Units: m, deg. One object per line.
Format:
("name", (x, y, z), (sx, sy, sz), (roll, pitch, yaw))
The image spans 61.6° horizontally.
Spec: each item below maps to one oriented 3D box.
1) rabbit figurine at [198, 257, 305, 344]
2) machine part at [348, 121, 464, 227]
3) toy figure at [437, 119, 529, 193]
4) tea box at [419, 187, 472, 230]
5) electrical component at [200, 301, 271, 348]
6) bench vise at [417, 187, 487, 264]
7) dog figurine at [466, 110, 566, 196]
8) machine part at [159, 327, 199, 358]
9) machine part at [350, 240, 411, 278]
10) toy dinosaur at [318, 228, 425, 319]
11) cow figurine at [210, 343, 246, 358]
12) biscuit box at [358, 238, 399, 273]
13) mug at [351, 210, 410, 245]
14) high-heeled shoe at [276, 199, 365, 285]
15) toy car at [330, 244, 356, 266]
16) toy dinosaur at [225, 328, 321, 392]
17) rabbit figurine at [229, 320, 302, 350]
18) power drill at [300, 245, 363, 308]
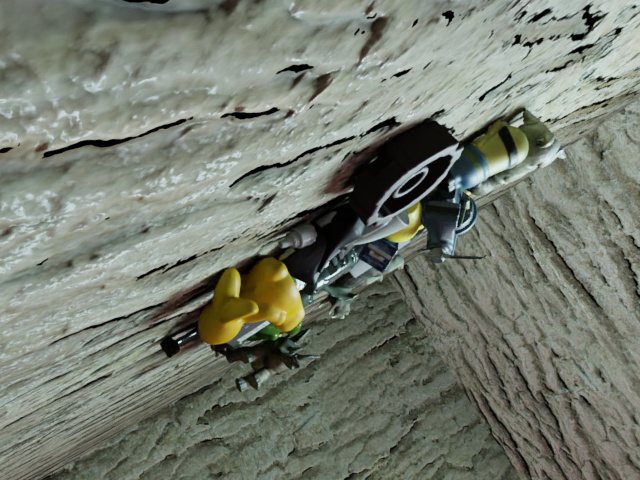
("rabbit figurine", (-0.120, 0.111, 0.872), (0.173, 0.122, 0.162), (-30, 165, -11))
("machine part", (0.120, -0.094, 0.773), (0.179, 0.056, 0.179), (-35, 165, -11))
("toy figure", (0.304, -0.150, 1.011), (0.180, 0.089, 0.082), (-34, 175, -7))
("tea box", (0.269, -0.091, 1.253), (0.098, 0.068, 0.169), (-24, 168, -46))
("electrical component", (-0.155, 0.139, 1.020), (0.115, 0.058, 0.134), (-33, 150, -3))
("bench vise", (0.264, -0.023, 1.117), (0.129, 0.224, 0.240), (-3, 149, 11))
("dog figurine", (0.383, -0.155, 1.097), (0.190, 0.121, 0.172), (-40, 168, 15))
("machine part", (-0.252, 0.187, 1.081), (0.139, 0.039, 0.084), (-26, 177, -42))
("machine part", (0.136, 0.019, 1.339), (0.243, 0.079, 0.079), (-34, 170, 5))
("toy dinosaur", (0.117, 0.072, 1.465), (0.192, 0.131, 0.404), (-25, 162, -39))
("cow figurine", (-0.229, 0.245, 1.339), (0.167, 0.068, 0.098), (-42, 162, 31))
("biscuit box", (0.130, 0.009, 1.151), (0.059, 0.063, 0.203), (-59, 178, 14))
("mug", (0.088, -0.031, 0.921), (0.107, 0.080, 0.109), (-30, -163, 25))
("high-heeled shoe", (-0.002, -0.003, 0.926), (0.145, 0.086, 0.249), (-62, -163, -14))
("toy car", (0.052, 0.002, 1.073), (0.089, 0.053, 0.202), (-36, 175, -6))
("toy dinosaur", (-0.115, 0.281, 1.278), (0.198, 0.105, 0.471), (-13, 176, -23))
("rabbit figurine", (-0.136, 0.185, 1.180), (0.159, 0.121, 0.170), (-19, 162, -31))
("power drill", (0.006, 0.084, 1.253), (0.207, 0.086, 0.232), (-35, 178, 40))
